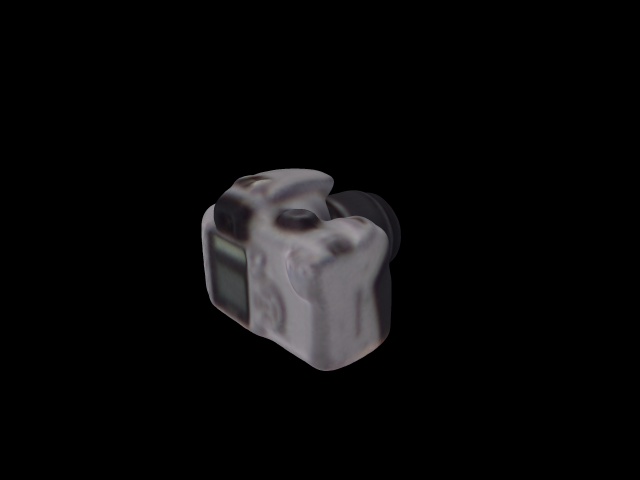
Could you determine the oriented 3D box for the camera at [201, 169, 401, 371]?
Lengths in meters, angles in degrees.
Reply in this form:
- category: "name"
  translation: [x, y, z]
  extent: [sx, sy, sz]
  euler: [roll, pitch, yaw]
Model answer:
- category: "camera"
  translation: [0.004, 0.001, 0.400]
  extent: [0.137, 0.101, 0.142]
  euler: [-17, 27, -38]
